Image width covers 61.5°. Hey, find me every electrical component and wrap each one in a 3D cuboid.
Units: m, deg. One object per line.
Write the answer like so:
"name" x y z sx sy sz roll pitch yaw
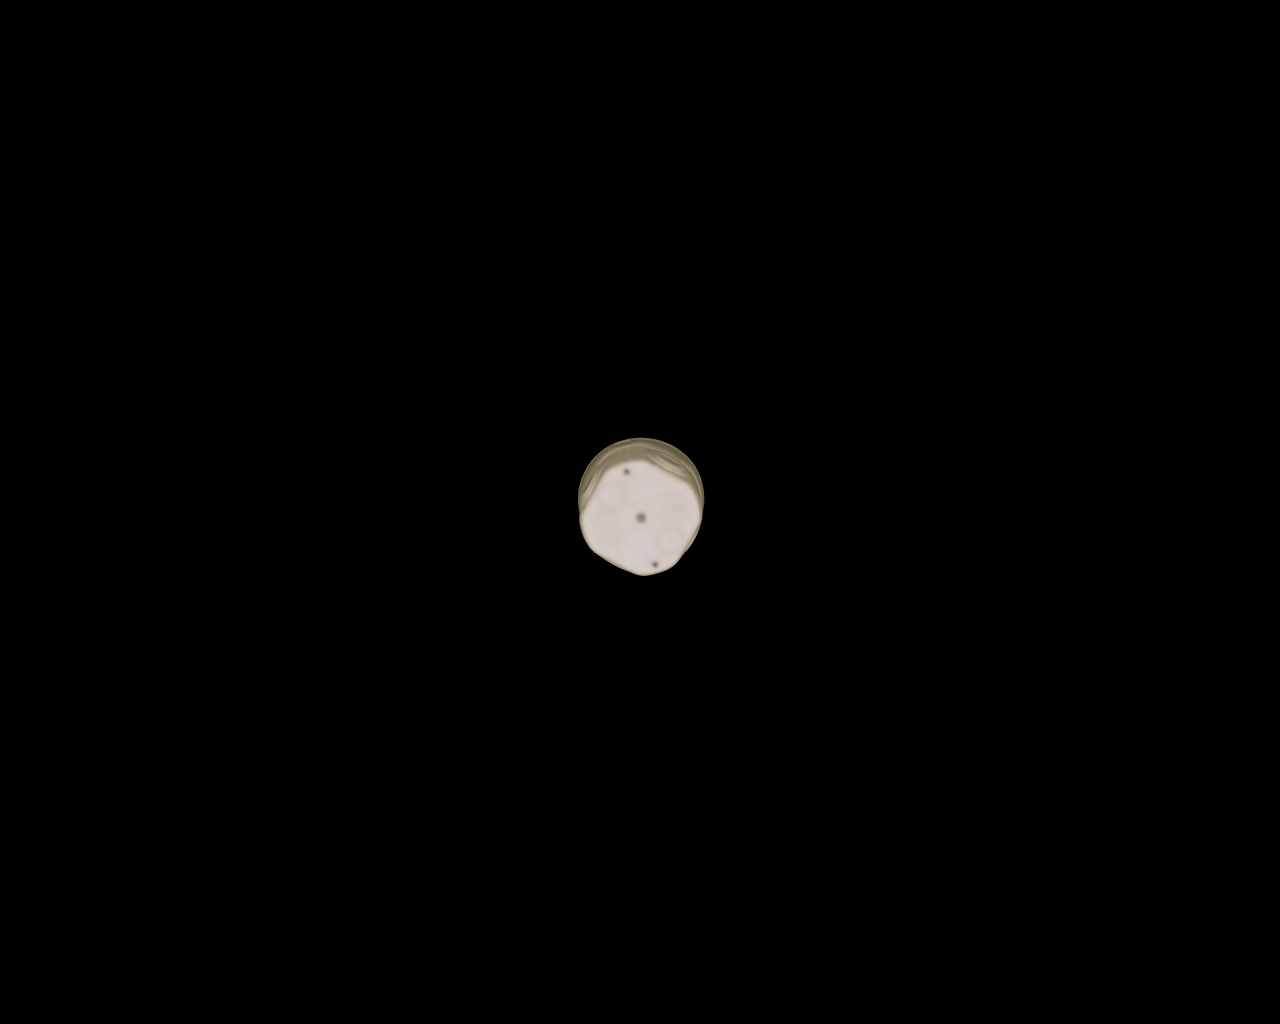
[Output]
"electrical component" 0.001 -0.003 0.650 0.080 0.080 0.051 0 16 0
